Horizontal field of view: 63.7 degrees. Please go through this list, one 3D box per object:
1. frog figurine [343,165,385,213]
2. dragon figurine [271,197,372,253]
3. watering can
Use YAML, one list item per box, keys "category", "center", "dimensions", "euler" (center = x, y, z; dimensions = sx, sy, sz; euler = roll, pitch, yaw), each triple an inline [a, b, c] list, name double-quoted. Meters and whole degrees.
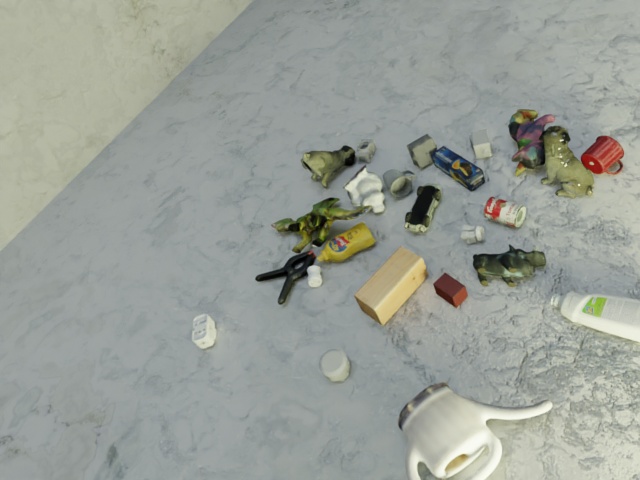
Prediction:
- category: "frog figurine"
  center: [0.171, -0.161, 1.796]
  dimensions: [0.139, 0.120, 0.160]
  euler: [-39, 79, -22]
- category: "dragon figurine"
  center: [0.005, -0.089, 1.766]
  dimensions: [0.407, 0.120, 0.248]
  euler: [-19, 27, 22]
- category: "watering can"
  center: [0.321, 0.412, 1.153]
  dimensions: [0.349, 0.102, 0.228]
  euler: [-36, 43, -8]
